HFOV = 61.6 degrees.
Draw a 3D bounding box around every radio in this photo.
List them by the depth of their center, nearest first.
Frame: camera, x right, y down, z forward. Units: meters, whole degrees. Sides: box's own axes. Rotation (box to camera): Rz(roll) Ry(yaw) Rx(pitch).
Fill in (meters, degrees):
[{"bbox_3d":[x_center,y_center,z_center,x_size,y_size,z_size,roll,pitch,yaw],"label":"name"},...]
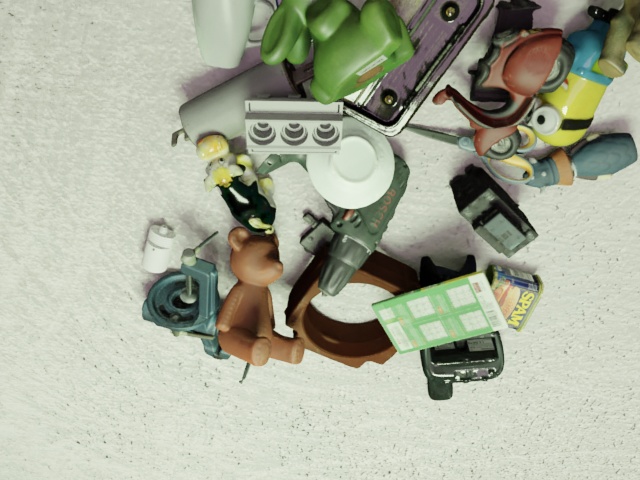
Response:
[{"bbox_3d":[0.110,-0.259,0.710,0.131,0.073,0.229,31,118,-11],"label":"radio"}]

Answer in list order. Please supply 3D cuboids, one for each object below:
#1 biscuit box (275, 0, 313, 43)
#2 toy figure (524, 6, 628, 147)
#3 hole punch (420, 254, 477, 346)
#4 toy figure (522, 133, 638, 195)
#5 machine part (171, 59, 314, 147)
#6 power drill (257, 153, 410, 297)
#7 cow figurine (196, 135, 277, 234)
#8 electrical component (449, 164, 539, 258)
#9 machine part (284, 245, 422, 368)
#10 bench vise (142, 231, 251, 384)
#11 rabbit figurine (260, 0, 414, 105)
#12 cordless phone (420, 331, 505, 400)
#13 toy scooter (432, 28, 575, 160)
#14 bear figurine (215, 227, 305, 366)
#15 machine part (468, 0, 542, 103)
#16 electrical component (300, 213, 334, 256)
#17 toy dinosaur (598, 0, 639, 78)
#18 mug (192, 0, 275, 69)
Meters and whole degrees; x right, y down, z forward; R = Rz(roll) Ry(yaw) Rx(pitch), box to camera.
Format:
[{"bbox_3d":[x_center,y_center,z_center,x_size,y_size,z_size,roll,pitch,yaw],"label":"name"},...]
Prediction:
[{"bbox_3d":[-0.033,-0.353,0.676,0.063,0.059,0.202,-7,119,8],"label":"biscuit box"},{"bbox_3d":[0.349,-0.211,0.719,0.089,0.082,0.180,22,116,-5],"label":"toy figure"},{"bbox_3d":[0.220,0.092,0.881,0.092,0.116,0.142,-1,120,-4],"label":"hole punch"},{"bbox_3d":[0.376,-0.110,0.786,0.155,0.064,0.057,-16,154,18],"label":"toy figure"},{"bbox_3d":[-0.110,-0.193,0.762,0.243,0.079,0.079,-22,115,16],"label":"machine part"},{"bbox_3d":[0.010,-0.062,0.780,0.207,0.086,0.232,39,80,-1],"label":"power drill"},{"bbox_3d":[-0.122,-0.074,0.785,0.068,0.098,0.167,-25,144,14],"label":"cow figurine"},{"bbox_3d":[0.255,-0.040,0.790,0.115,0.134,0.058,36,116,-18],"label":"electrical component"},{"bbox_3d":[0.058,0.110,0.902,0.201,0.087,0.201,25,125,-15],"label":"machine part"},{"bbox_3d":[-0.195,0.107,0.900,0.224,0.129,0.240,22,137,10],"label":"bench vise"},{"bbox_3d":[0.010,-0.260,0.639,0.159,0.121,0.170,-30,88,30],"label":"rabbit figurine"},{"bbox_3d":[0.261,0.241,0.989,0.147,0.089,0.184,-6,130,6],"label":"cordless phone"},{"bbox_3d":[0.229,-0.198,0.699,0.135,0.075,0.183,21,124,-6],"label":"toy scooter"},{"bbox_3d":[-0.087,0.083,0.827,0.132,0.120,0.195,9,84,38],"label":"bear figurine"},{"bbox_3d":[0.251,-0.252,0.727,0.084,0.039,0.138,10,121,5],"label":"machine part"},{"bbox_3d":[-0.002,-0.003,0.891,0.094,0.021,0.063,41,114,-18],"label":"electrical component"},{"bbox_3d":[0.334,-0.357,0.599,0.198,0.105,0.471,-40,102,-6],"label":"toy dinosaur"},{"bbox_3d":[-0.117,-0.286,0.715,0.110,0.081,0.107,6,131,-8],"label":"mug"}]
